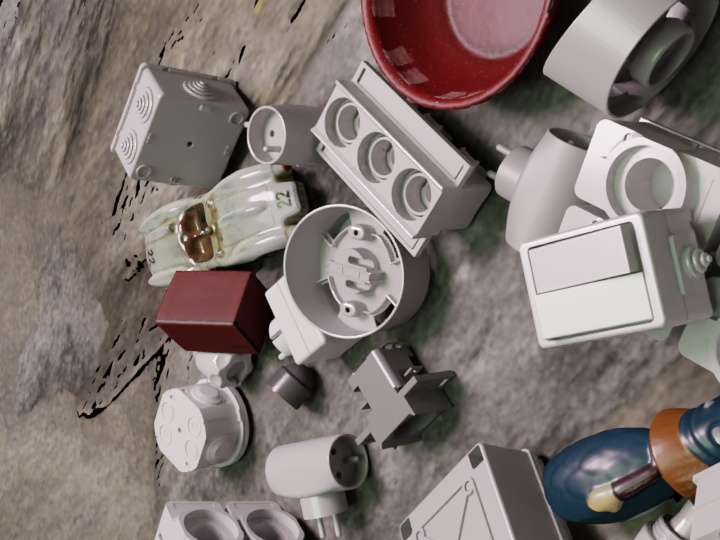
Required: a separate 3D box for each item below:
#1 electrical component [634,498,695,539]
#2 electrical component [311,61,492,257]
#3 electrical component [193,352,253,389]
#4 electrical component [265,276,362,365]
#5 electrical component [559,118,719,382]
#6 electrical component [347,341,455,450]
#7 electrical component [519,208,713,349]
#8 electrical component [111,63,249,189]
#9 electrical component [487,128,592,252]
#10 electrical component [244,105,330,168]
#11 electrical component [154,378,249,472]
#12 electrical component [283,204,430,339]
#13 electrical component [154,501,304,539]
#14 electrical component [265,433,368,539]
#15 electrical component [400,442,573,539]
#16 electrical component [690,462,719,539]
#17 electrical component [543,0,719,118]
[{"bbox_3d":[0.190,0.166,0.648,0.048,0.048,0.062,41,113,33],"label":"electrical component"},{"bbox_3d":[0.030,-0.079,0.760,0.121,0.063,0.078,49,125,29],"label":"electrical component"},{"bbox_3d":[-0.125,0.072,0.938,0.062,0.043,0.043,37,119,36],"label":"electrical component"},{"bbox_3d":[-0.047,0.044,0.857,0.077,0.047,0.065,-41,67,38],"label":"electrical component"},{"bbox_3d":[0.204,-0.004,0.605,0.186,0.060,0.105,33,116,37],"label":"electrical component"},{"bbox_3d":[0.027,0.092,0.796,0.081,0.042,0.063,-51,59,34],"label":"electrical component"},{"bbox_3d":[0.141,0.004,0.579,0.096,0.061,0.061,-16,83,44],"label":"electrical component"},{"bbox_3d":[-0.150,-0.118,0.905,0.048,0.100,0.099,56,129,41],"label":"electrical component"},{"bbox_3d":[0.115,-0.055,0.696,0.079,0.043,0.077,36,118,36],"label":"electrical component"},{"bbox_3d":[-0.056,-0.106,0.829,0.079,0.077,0.043,18,107,41],"label":"electrical component"},{"bbox_3d":[-0.140,0.137,0.953,0.080,0.051,0.080,6,98,43],"label":"electrical component"},{"bbox_3d":[0.000,0.000,0.796,0.099,0.064,0.099,6,98,43],"label":"electrical component"},{"bbox_3d":[-0.084,0.255,0.840,0.186,0.105,0.060,47,123,52],"label":"electrical component"},{"bbox_3d":[-0.031,0.174,0.858,0.077,0.044,0.079,-18,82,43],"label":"electrical component"},{"bbox_3d":[0.085,0.190,0.716,0.108,0.056,0.108,-54,35,33],"label":"electrical component"},{"bbox_3d":[0.268,0.117,0.522,0.105,0.060,0.186,42,129,-8],"label":"electrical component"},{"bbox_3d":[0.154,-0.138,0.615,0.064,0.099,0.099,46,123,23],"label":"electrical component"}]
